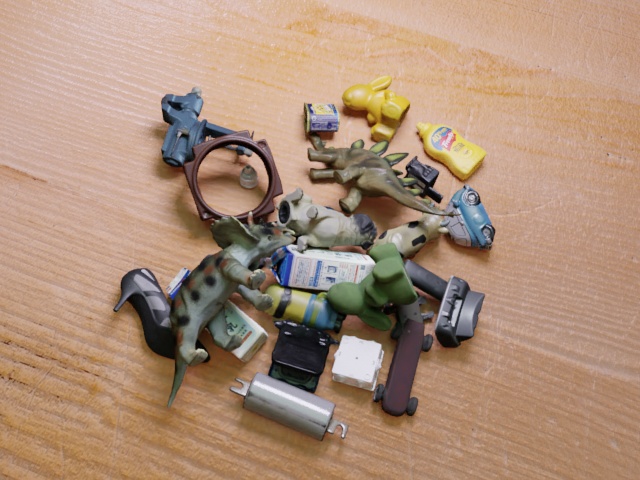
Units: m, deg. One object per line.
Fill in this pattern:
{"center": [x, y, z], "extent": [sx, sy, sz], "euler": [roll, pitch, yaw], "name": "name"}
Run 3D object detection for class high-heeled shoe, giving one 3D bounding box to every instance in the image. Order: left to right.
{"center": [-0.321, 0.157, 1.140], "extent": [0.249, 0.086, 0.145], "euler": [34, 31, -6], "name": "high-heeled shoe"}

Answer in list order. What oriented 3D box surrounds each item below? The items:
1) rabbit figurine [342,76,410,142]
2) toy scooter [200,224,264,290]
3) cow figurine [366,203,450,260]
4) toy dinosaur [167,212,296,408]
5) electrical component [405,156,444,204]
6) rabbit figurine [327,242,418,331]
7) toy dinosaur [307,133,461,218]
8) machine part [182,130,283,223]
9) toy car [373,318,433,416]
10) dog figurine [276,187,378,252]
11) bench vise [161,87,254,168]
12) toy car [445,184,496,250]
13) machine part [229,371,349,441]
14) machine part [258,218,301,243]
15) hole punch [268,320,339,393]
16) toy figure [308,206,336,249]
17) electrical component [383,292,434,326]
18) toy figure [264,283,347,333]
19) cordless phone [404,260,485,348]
{"center": [0.147, -0.365, 1.413], "extent": [0.173, 0.121, 0.162], "euler": [23, 58, 9], "name": "rabbit figurine"}
{"center": [-0.166, 0.051, 1.177], "extent": [0.135, 0.075, 0.184], "euler": [38, 44, 2], "name": "toy scooter"}
{"center": [0.210, -0.011, 1.218], "extent": [0.195, 0.127, 0.085], "euler": [-22, 68, -35], "name": "cow figurine"}
{"center": [-0.213, 0.109, 1.042], "extent": [0.405, 0.131, 0.192], "euler": [-47, 54, -2], "name": "toy dinosaur"}
{"center": [0.263, -0.144, 1.328], "extent": [0.119, 0.074, 0.048], "euler": [37, 65, 19], "name": "electrical component"}
{"center": [0.103, 0.104, 1.105], "extent": [0.170, 0.158, 0.121], "euler": [-22, 34, 11], "name": "rabbit figurine"}
{"center": [0.119, -0.154, 1.268], "extent": [0.198, 0.104, 0.472], "euler": [-26, 48, -20], "name": "toy dinosaur"}
{"center": [-0.197, -0.137, 1.229], "extent": [0.201, 0.087, 0.201], "euler": [-19, 98, -10], "name": "machine part"}
{"center": [0.173, 0.263, 1.113], "extent": [0.089, 0.053, 0.202], "euler": [19, 65, -1], "name": "toy car"}
{"center": [0.015, -0.040, 1.193], "extent": [0.190, 0.121, 0.172], "euler": [4, 33, -38], "name": "dog figurine"}
{"center": [-0.278, -0.265, 1.323], "extent": [0.241, 0.128, 0.224], "euler": [14, 58, -6], "name": "bench vise"}
{"center": [0.345, -0.042, 1.274], "extent": [0.103, 0.109, 0.161], "euler": [-22, 76, 9], "name": "toy car"}
{"center": [-0.060, 0.323, 1.049], "extent": [0.243, 0.079, 0.079], "euler": [20, 62, 7], "name": "machine part"}
{"center": [-0.090, -0.027, 1.229], "extent": [0.139, 0.039, 0.084], "euler": [-12, 63, -52], "name": "machine part"}
{"center": [-0.042, 0.239, 1.099], "extent": [0.142, 0.092, 0.116], "euler": [15, 43, 4], "name": "hole punch"}
{"center": [-0.002, -0.004, 1.241], "extent": [0.057, 0.064, 0.154], "euler": [35, 62, -31], "name": "toy figure"}
{"center": [0.192, 0.150, 1.184], "extent": [0.102, 0.045, 0.078], "euler": [-20, 93, -12], "name": "electrical component"}
{"center": [-0.034, 0.143, 1.141], "extent": [0.180, 0.089, 0.082], "euler": [18, 57, 8], "name": "toy figure"}
{"center": [0.244, 0.130, 1.147], "extent": [0.184, 0.088, 0.146], "euler": [30, 62, -6], "name": "cordless phone"}
